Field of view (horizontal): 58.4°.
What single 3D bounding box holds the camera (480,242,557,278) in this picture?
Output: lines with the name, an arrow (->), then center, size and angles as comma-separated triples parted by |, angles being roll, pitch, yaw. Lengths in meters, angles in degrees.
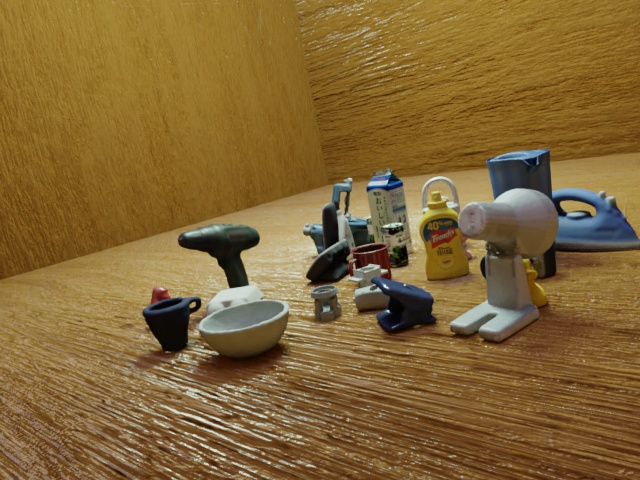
camera -> 0.382, 0.031, 1.168 | 0.137, 0.101, 0.142 | -16, 12, -26

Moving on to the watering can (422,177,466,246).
watering can -> 0.323, -0.073, 1.529 | 0.101, 0.194, 0.172 | -12, 10, -5

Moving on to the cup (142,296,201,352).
cup -> -0.286, 0.168, 1.143 | 0.118, 0.095, 0.091 | -17, 12, -31

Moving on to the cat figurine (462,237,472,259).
cat figurine -> 0.318, -0.004, 1.378 | 0.067, 0.118, 0.128 | -3, 13, 36

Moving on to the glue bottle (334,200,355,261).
glue bottle -> 0.062, -0.028, 1.621 | 0.037, 0.173, 0.078 | -5, 12, 28

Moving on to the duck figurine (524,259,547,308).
duck figurine -> 0.356, 0.070, 1.024 | 0.077, 0.086, 0.104 | -13, 11, -12

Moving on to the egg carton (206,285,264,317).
egg carton -> -0.179, 0.146, 1.218 | 0.107, 0.069, 0.150 | -10, 10, 7

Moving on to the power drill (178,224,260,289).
power drill -> -0.222, 0.059, 1.348 | 0.075, 0.208, 0.230 | -3, 13, 35

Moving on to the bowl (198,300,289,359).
bowl -> -0.130, 0.168, 1.033 | 0.167, 0.075, 0.167 | -11, 10, 2

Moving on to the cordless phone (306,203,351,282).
cordless phone -> 0.013, 0.005, 1.456 | 0.094, 0.185, 0.148 | -6, 12, 25

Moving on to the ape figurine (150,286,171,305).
ape figurine -> -0.362, 0.151, 1.322 | 0.076, 0.092, 0.078 | -11, 10, 2

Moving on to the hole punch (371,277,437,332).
hole punch -> 0.150, 0.105, 1.037 | 0.101, 0.091, 0.108 | -12, 11, -8

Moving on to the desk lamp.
desk lamp -> 0.301, 0.030, 0.943 | 0.204, 0.214, 0.117 | -20, 13, -39

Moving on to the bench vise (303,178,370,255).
bench vise -> 0.050, -0.065, 1.699 | 0.207, 0.220, 0.121 | -13, 11, -9

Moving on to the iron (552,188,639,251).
iron -> 0.593, -0.055, 1.298 | 0.119, 0.141, 0.257 | -18, 12, -33
